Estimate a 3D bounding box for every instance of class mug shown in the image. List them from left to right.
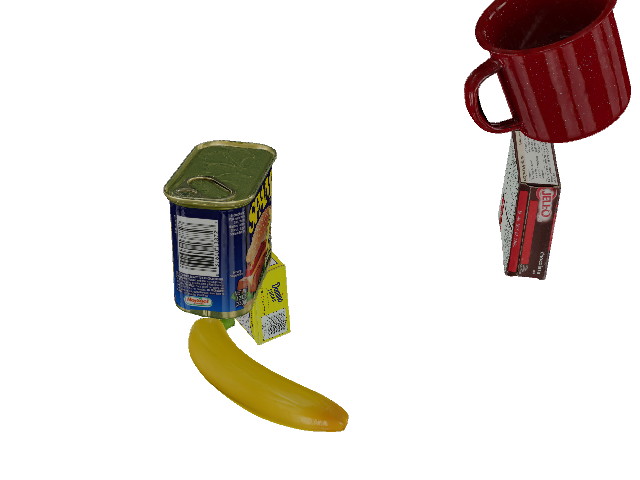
[{"bbox_3d":[0.149,-0.113,0.712,0.117,0.081,0.093,-33,36,-7],"label":"mug"}]

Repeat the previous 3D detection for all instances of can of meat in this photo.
[{"bbox_3d":[-0.063,-0.008,0.698,0.057,0.084,0.102,5,26,8],"label":"can of meat"}]

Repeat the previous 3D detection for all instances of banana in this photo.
[{"bbox_3d":[-0.057,0.104,0.862,0.069,0.037,0.198,-17,32,-28],"label":"banana"}]

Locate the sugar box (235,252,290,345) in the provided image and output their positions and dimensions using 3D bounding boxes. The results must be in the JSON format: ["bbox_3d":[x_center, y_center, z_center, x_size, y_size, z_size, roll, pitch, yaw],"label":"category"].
[{"bbox_3d":[-0.094,0.022,1.124,0.048,0.093,0.176,-20,41,-22],"label":"sugar box"}]

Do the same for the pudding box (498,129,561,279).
[{"bbox_3d":[0.178,-0.034,0.912,0.039,0.090,0.113,5,31,2],"label":"pudding box"}]
